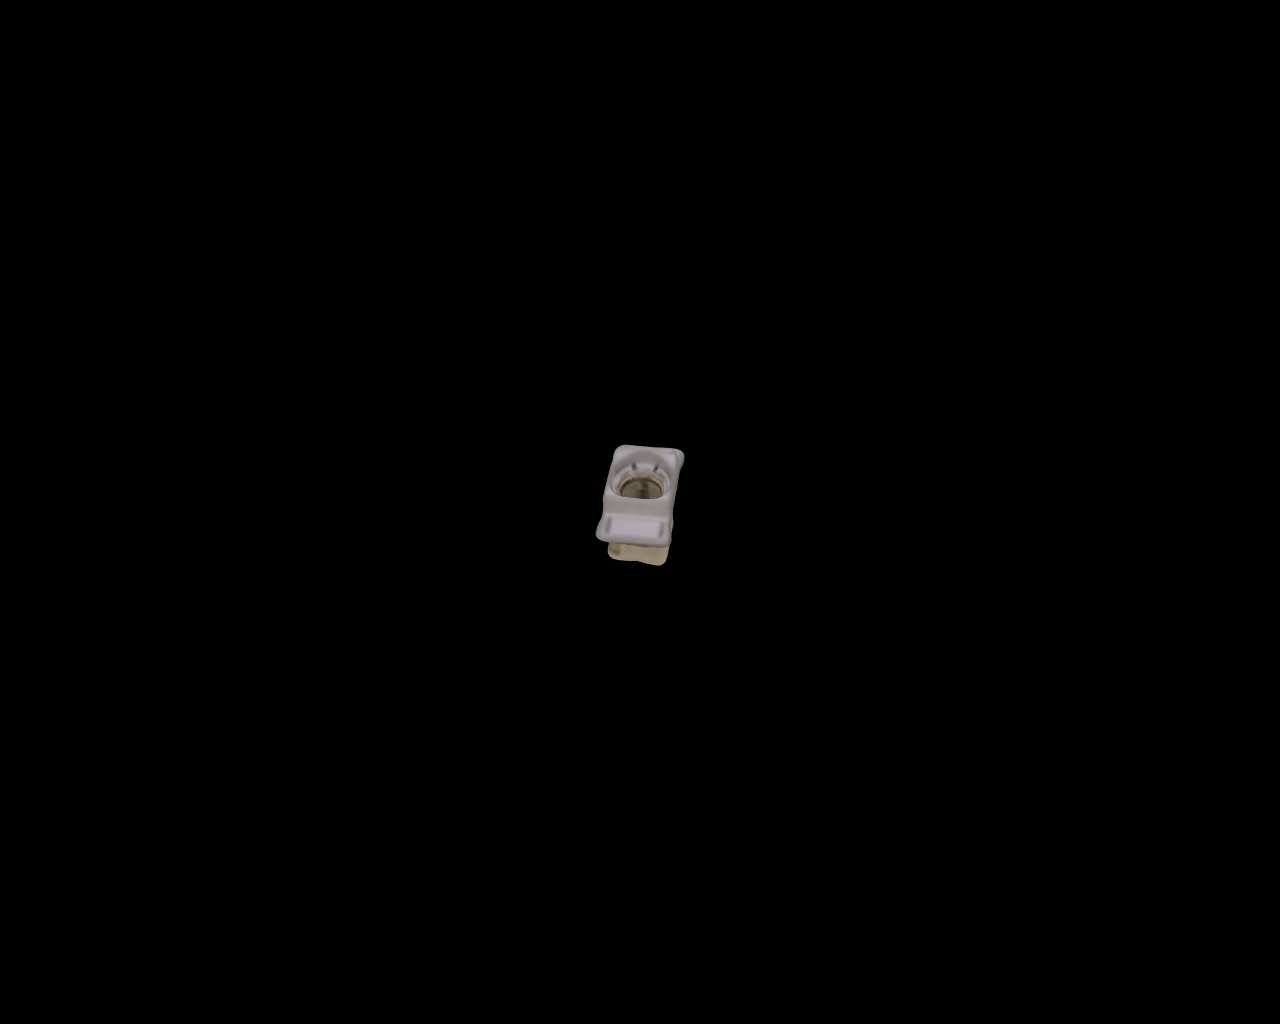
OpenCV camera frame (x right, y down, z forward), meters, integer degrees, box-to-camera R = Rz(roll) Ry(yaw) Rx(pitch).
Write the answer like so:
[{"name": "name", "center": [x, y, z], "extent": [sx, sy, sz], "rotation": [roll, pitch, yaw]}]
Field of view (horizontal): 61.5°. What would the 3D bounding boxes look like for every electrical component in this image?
[{"name": "electrical component", "center": [0.001, -0.003, 0.650], "extent": [0.042, 0.081, 0.063], "rotation": [7, -43, 7]}]
